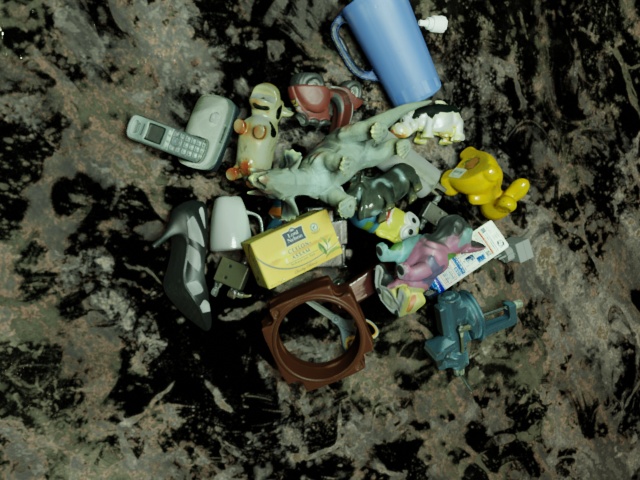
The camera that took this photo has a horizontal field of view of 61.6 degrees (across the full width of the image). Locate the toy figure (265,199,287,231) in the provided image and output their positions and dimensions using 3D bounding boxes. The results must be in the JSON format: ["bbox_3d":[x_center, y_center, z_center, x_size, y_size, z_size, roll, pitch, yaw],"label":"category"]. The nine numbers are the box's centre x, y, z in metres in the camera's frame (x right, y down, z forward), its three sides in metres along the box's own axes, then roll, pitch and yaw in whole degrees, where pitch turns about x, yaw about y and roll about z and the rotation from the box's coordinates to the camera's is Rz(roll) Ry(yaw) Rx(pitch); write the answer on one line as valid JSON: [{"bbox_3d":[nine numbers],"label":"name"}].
[{"bbox_3d":[-0.084,-0.036,1.098,0.064,0.058,0.154,12,91,16],"label":"toy figure"}]

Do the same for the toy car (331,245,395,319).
[{"bbox_3d":[0.110,0.088,1.171,0.202,0.053,0.089,-34,96,-12],"label":"toy car"}]

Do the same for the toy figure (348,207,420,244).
[{"bbox_3d":[0.130,-0.047,1.154,0.180,0.089,0.082,21,96,-9],"label":"toy figure"}]

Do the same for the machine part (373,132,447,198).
[{"bbox_3d":[0.173,-0.166,1.158,0.243,0.079,0.079,33,85,-17],"label":"machine part"}]

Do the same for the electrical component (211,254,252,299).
[{"bbox_3d":[-0.170,0.074,1.092,0.078,0.045,0.102,15,87,11],"label":"electrical component"}]

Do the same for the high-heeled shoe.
[{"bbox_3d":[-0.242,0.048,1.069,0.145,0.086,0.248,-46,128,-40],"label":"high-heeled shoe"}]

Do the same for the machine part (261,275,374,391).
[{"bbox_3d":[-0.004,0.191,1.101,0.201,0.087,0.200,-22,102,5],"label":"machine part"}]

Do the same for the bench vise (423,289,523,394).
[{"bbox_3d":[0.357,0.202,1.225,0.241,0.129,0.223,-18,102,-11],"label":"bench vise"}]

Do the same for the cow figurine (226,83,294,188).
[{"bbox_3d":[-0.114,-0.207,1.052,0.086,0.127,0.194,15,107,15],"label":"cow figurine"}]

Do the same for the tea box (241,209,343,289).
[{"bbox_3d":[-0.053,0.015,1.037,0.170,0.068,0.098,-27,103,-21],"label":"tea box"}]

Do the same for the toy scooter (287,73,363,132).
[{"bbox_3d":[0.014,-0.263,1.095,0.184,0.075,0.135,-3,97,-36],"label":"toy scooter"}]

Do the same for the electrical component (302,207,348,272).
[{"bbox_3d":[-0.002,-0.003,1.128,0.115,0.058,0.134,-5,97,-19],"label":"electrical component"}]

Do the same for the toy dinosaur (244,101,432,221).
[{"bbox_3d":[0.036,-0.159,1.029,0.405,0.192,0.131,-40,129,-32],"label":"toy dinosaur"}]

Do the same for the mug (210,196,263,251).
[{"bbox_3d":[-0.167,-0.034,1.065,0.109,0.081,0.107,-6,90,-17],"label":"mug"}]

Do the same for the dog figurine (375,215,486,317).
[{"bbox_3d":[0.231,0.045,1.108,0.219,0.109,0.191,-18,126,-22],"label":"dog figurine"}]

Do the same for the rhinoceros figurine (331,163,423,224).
[{"bbox_3d":[0.113,-0.096,1.077,0.190,0.073,0.112,-26,76,-11],"label":"rhinoceros figurine"}]

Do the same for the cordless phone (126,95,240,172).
[{"bbox_3d":[-0.259,-0.220,1.020,0.184,0.089,0.146,19,89,-13],"label":"cordless phone"}]

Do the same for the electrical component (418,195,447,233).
[{"bbox_3d":[0.260,-0.055,1.222,0.063,0.021,0.094,32,85,-17],"label":"electrical component"}]

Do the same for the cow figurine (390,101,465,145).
[{"bbox_3d":[0.232,-0.260,1.172,0.167,0.068,0.098,1,89,-20],"label":"cow figurine"}]

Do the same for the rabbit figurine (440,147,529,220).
[{"bbox_3d":[0.383,-0.113,1.203,0.122,0.163,0.173,-50,124,-20],"label":"rabbit figurine"}]
